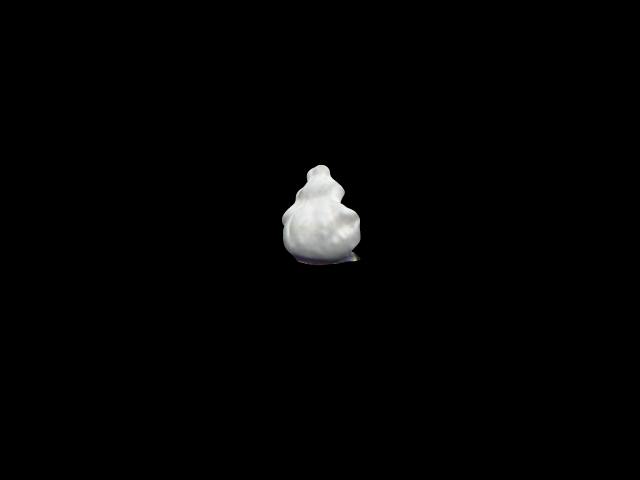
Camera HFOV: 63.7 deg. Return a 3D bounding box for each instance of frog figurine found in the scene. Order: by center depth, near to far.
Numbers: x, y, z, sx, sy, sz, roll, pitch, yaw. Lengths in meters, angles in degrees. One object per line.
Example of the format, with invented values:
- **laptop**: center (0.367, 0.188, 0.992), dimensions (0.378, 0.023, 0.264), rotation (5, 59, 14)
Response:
- **frog figurine**: center (0.003, -0.043, 0.850), dimensions (0.138, 0.158, 0.123), rotation (8, 13, 39)
